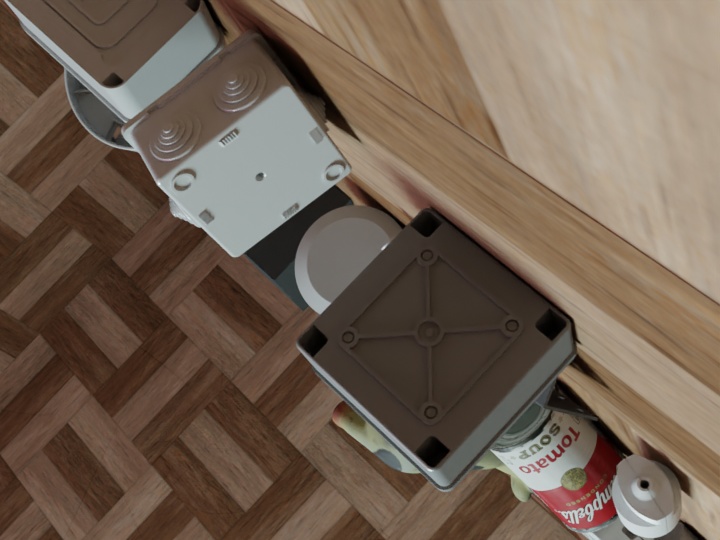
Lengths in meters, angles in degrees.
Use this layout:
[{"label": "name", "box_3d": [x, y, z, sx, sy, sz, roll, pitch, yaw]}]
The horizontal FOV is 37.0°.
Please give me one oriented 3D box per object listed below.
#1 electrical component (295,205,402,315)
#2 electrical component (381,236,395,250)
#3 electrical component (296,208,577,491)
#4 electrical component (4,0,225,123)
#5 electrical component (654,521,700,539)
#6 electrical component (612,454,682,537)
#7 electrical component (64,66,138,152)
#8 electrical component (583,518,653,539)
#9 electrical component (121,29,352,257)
[{"label": "electrical component", "box_3d": [0.000, 0.000, 0.732, 0.080, 0.080, 0.051, 41, 180, 19]}, {"label": "electrical component", "box_3d": [0.046, 0.009, 0.666, 0.078, 0.040, 0.040, 43, 175, 0]}, {"label": "electrical component", "box_3d": [0.042, 0.042, 0.581, 0.109, 0.108, 0.056, 41, 172, 24]}, {"label": "electrical component", "box_3d": [-0.143, -0.146, 0.622, 0.113, 0.078, 0.057, 42, 172, 17]}, {"label": "electrical component", "box_3d": [0.237, 0.223, 0.899, 0.074, 0.052, 0.138, 43, 175, 0]}, {"label": "electrical component", "box_3d": [0.186, 0.146, 0.698, 0.043, 0.043, 0.081, 41, 175, 26]}, {"label": "electrical component", "box_3d": [-0.139, -0.124, 0.690, 0.099, 0.099, 0.064, 42, -178, 7]}, {"label": "electrical component", "box_3d": [0.196, 0.184, 0.852, 0.054, 0.059, 0.095, 44, 175, -16]}, {"label": "electrical component", "box_3d": [-0.062, -0.063, 0.572, 0.048, 0.100, 0.099, 55, -177, 36]}]
